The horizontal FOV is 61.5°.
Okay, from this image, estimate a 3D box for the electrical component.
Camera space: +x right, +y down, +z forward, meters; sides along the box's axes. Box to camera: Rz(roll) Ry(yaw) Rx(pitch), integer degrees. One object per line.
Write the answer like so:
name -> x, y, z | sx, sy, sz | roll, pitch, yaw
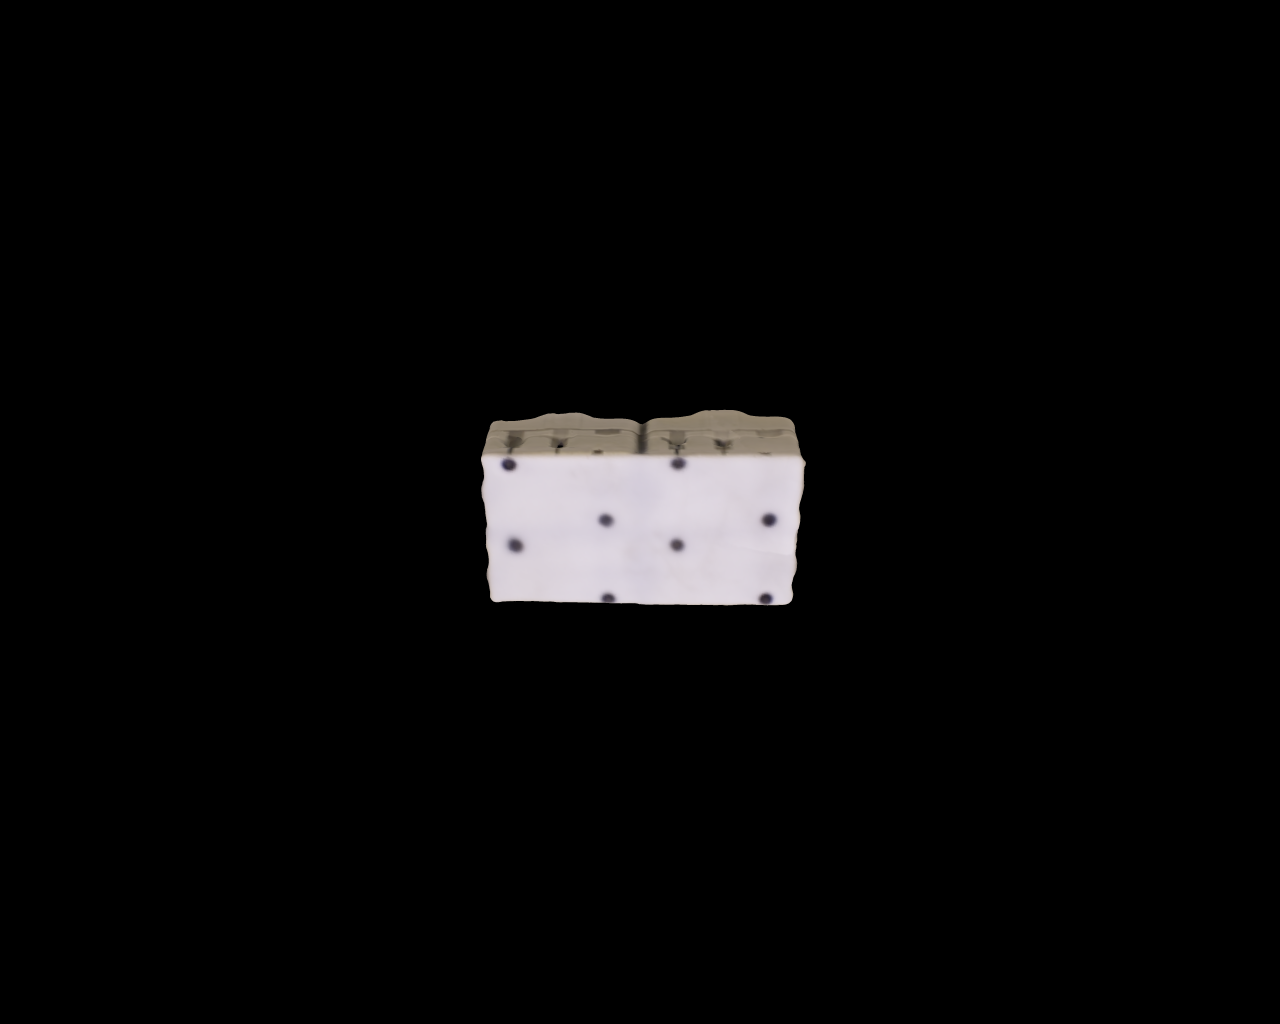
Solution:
electrical component -> 0.001, -0.003, 0.650 | 0.186, 0.105, 0.060 | 0, 28, 0
